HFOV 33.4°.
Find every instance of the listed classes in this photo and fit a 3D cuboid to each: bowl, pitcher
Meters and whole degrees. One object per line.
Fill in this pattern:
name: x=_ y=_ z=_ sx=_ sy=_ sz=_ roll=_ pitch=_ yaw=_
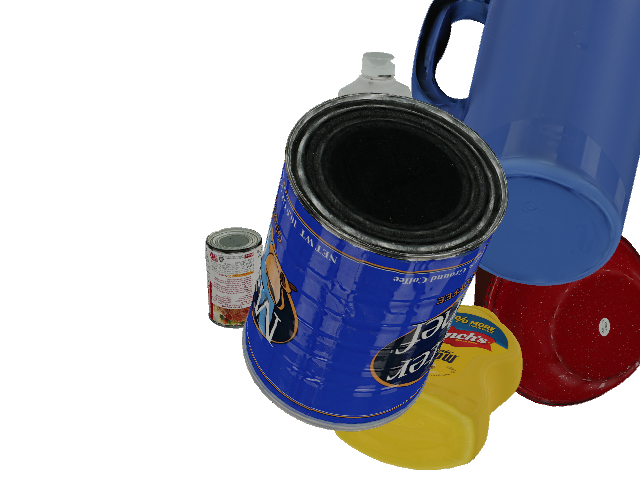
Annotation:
bowl: x=0.218 y=0.065 z=0.878 sx=0.162 sy=0.162 sz=0.055 roll=0 pitch=8 yaw=-17
pitcher: x=0.148 y=-0.092 z=0.719 sx=0.149 sy=0.242 sz=0.145 roll=-24 pitch=-58 yaw=40

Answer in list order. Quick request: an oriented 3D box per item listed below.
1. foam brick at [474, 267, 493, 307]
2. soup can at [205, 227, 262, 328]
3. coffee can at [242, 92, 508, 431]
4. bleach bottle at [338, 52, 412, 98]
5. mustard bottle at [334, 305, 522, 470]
foam brick: x=0.194 y=0.065 z=1.102 sx=0.051 sy=0.078 sz=0.053 roll=-14 pitch=20 yaw=-43
soup can: x=-0.101 y=0.043 z=1.267 sx=0.068 sy=0.102 sz=0.068 roll=0 pitch=24 yaw=0
coffee can: x=0.021 y=0.014 z=0.524 sx=0.102 sy=0.103 sz=0.140 roll=0 pitch=-41 yaw=-14
bleach bottle: x=0.036 y=-0.055 z=1.028 sx=0.102 sy=0.251 sz=0.068 roll=3 pitch=23 yaw=-4
mustard bottle: x=0.087 y=0.089 z=0.737 sx=0.096 sy=0.058 sz=0.191 roll=6 pitch=19 yaw=24
